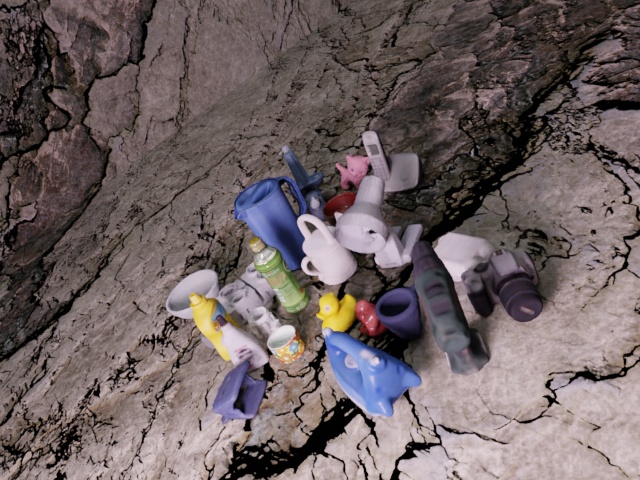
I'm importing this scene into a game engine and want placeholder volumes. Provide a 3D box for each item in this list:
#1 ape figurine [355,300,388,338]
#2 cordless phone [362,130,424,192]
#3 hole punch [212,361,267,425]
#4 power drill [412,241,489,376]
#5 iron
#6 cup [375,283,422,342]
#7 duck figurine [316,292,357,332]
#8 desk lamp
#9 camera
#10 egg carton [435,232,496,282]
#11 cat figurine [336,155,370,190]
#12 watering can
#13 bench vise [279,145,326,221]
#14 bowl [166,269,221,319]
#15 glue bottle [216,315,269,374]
[{"bbox_3d":[0.104,0.162,1.220,0.076,0.092,0.077,-24,33,12],"label":"ape figurine"},{"bbox_3d":[0.198,-0.225,1.589,0.147,0.185,0.094,-4,41,36],"label":"cordless phone"},{"bbox_3d":[-0.185,0.327,1.234,0.100,0.091,0.109,-13,36,26],"label":"hole punch"},{"bbox_3d":[0.231,0.136,1.039,0.075,0.209,0.229,-24,33,12],"label":"power drill"},{"bbox_3d":[0.067,0.228,1.112,0.119,0.142,0.257,-43,34,-18],"label":"iron"},{"bbox_3d":[0.179,0.151,1.170,0.118,0.095,0.091,-43,34,-18],"label":"cup"},{"bbox_3d":[0.034,0.154,1.294,0.105,0.086,0.077,-45,35,-21],"label":"duck figurine"},{"bbox_3d":[0.135,-0.031,1.345,0.117,0.214,0.203,-6,40,34],"label":"desk lamp"},{"bbox_3d":[0.355,0.092,1.099,0.143,0.101,0.136,-24,32,11],"label":"camera"},{"bbox_3d":[0.306,0.041,1.240,0.149,0.070,0.107,14,53,49],"label":"egg carton"},{"bbox_3d":[0.102,-0.211,1.714,0.127,0.118,0.067,6,47,44],"label":"cat figurine"},{"bbox_3d":[0.011,0.005,1.417,0.100,0.194,0.173,-8,39,32],"label":"watering can"},{"bbox_3d":[-0.034,-0.172,1.675,0.121,0.220,0.206,-38,33,-11],"label":"bench vise"},{"bbox_3d":[-0.341,0.164,1.605,0.167,0.075,0.167,-21,33,15],"label":"bowl"},{"bbox_3d":[-0.186,0.229,1.292,0.078,0.173,0.037,-32,32,-1],"label":"glue bottle"}]
